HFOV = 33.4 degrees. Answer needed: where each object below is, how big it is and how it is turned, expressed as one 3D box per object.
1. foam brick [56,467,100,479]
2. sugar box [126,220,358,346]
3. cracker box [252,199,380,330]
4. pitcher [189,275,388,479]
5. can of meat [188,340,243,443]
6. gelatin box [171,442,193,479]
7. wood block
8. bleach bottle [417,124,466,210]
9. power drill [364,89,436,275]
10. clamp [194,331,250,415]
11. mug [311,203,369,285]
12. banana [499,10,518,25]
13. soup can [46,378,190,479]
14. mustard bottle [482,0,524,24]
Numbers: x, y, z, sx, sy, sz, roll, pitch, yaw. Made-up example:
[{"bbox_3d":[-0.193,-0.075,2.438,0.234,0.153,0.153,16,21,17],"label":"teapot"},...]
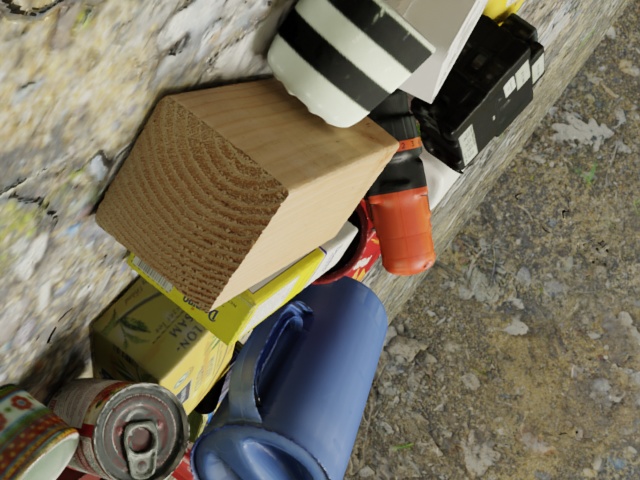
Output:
[{"bbox_3d":[-0.199,0.172,0.791,0.051,0.053,0.078,-56,169,24],"label":"foam brick"},{"bbox_3d":[-0.049,0.004,0.758,0.048,0.093,0.176,-56,169,26],"label":"sugar box"},{"bbox_3d":[0.017,0.023,1.193,0.214,0.072,0.164,-53,171,4],"label":"cracker box"},{"bbox_3d":[-0.018,0.131,0.987,0.149,0.145,0.242,-51,-172,40],"label":"pitcher"},{"bbox_3d":[-0.115,0.157,1.113,0.083,0.057,0.102,-43,167,-31],"label":"can of meat"},{"bbox_3d":[-0.153,0.237,1.173,0.030,0.073,0.089,-53,169,-2],"label":"gelatin box"},{"bbox_3d":[-0.037,-0.040,0.671,0.091,0.090,0.205,-56,170,22],"label":"wood block"},{"bbox_3d":[0.133,-0.134,1.143,0.250,0.102,0.068,-52,166,-43],"label":"bleach bottle"},{"bbox_3d":[0.060,-0.069,0.939,0.187,0.057,0.184,-63,144,-83],"label":"power drill"},{"bbox_3d":[-0.077,0.062,0.957,0.120,0.039,0.172,-76,-177,-55],"label":"clamp"},{"bbox_3d":[-0.006,0.001,0.958,0.117,0.093,0.081,-57,175,5],"label":"mug"},{"bbox_3d":[0.174,-0.229,1.128,0.197,0.037,0.070,-33,141,-65],"label":"banana"},{"bbox_3d":[-0.143,0.130,0.732,0.068,0.068,0.102,-47,-159,-28],"label":"soup can"},{"bbox_3d":[0.167,-0.263,0.896,0.096,0.058,0.192,-40,166,-23],"label":"mustard bottle"}]
